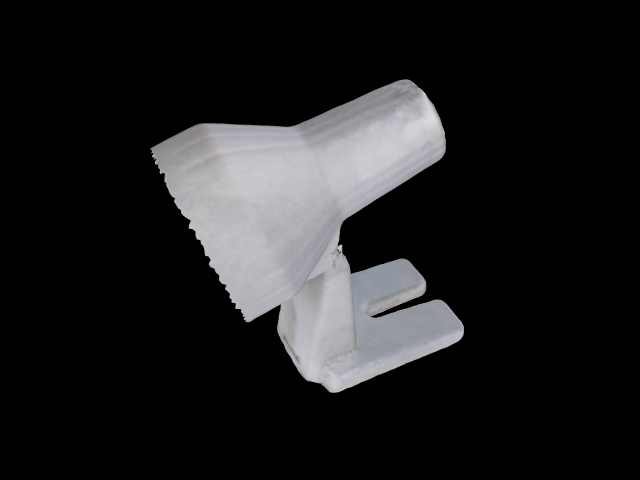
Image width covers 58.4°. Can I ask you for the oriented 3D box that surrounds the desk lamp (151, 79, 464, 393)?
[{"bbox_3d":[0.004,0.001,0.400,0.203,0.214,0.117,-18,44,-19],"label":"desk lamp"}]
